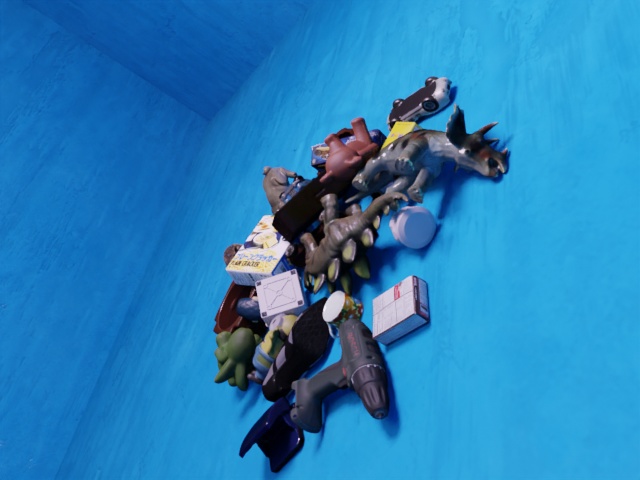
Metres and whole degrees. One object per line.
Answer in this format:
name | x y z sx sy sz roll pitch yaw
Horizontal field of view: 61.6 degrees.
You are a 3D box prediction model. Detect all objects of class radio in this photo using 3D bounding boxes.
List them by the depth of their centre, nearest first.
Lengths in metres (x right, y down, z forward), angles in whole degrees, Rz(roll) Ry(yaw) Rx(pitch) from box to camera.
radio | -0.016 -0.096 1.357 0.229 0.073 0.131 -41 -4 -19

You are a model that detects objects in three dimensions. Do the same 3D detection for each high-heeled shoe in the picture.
high-heeled shoe | -0.049 0.241 1.179 0.248 0.086 0.145 -60 4 -15

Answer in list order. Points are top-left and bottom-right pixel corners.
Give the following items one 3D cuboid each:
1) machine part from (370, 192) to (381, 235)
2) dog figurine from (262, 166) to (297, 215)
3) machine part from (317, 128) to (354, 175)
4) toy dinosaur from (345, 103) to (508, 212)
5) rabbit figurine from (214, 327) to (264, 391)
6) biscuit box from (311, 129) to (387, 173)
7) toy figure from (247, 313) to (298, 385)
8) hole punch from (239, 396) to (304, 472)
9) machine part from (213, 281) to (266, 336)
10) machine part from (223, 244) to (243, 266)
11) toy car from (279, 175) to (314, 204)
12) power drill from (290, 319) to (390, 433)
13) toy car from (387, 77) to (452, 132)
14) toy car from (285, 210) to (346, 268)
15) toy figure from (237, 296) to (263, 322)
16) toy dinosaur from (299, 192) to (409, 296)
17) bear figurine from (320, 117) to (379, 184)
machine part | 0.112 -0.045 1.231 0.084 0.039 0.139 -23 44 64
dog figurine | -0.129 -0.107 1.602 0.121 0.172 0.190 -41 21 56
machine part | 0.064 -0.232 1.508 0.179 0.056 0.179 -42 31 33
toy dinosaur | 0.191 -0.166 1.102 0.192 0.131 0.405 -46 20 -19
rabbit figurine | -0.206 0.279 1.306 0.170 0.121 0.159 113 172 -56
biscuit box | 0.075 -0.226 1.384 0.203 0.062 0.059 -11 66 31
toy figure | -0.098 0.252 1.239 0.180 0.089 0.082 -63 19 11
hole punch | -0.101 0.385 1.088 0.142 0.092 0.116 -54 21 19
machine part | -0.203 0.188 1.501 0.201 0.087 0.201 -6 55 60
machine part | -0.244 0.074 1.626 0.243 0.079 0.079 97 -166 -69
toy car | -0.033 -0.111 1.487 0.109 0.161 0.103 -46 72 13
power drill | 0.034 0.266 0.977 0.207 0.086 0.232 -50 25 28
toy car | 0.234 -0.322 1.292 0.202 0.056 0.073 -24 49 53
toy car | -0.003 -0.004 1.333 0.202 0.089 0.053 -47 31 28
toy figure | -0.133 0.178 1.353 0.058 0.155 0.064 -67 -21 -44
toy dinosaur | 0.054 0.006 1.154 0.471 0.105 0.199 123 146 -49
bear figurine | 0.055 -0.201 1.234 0.120 0.132 0.196 -29 -1 27
